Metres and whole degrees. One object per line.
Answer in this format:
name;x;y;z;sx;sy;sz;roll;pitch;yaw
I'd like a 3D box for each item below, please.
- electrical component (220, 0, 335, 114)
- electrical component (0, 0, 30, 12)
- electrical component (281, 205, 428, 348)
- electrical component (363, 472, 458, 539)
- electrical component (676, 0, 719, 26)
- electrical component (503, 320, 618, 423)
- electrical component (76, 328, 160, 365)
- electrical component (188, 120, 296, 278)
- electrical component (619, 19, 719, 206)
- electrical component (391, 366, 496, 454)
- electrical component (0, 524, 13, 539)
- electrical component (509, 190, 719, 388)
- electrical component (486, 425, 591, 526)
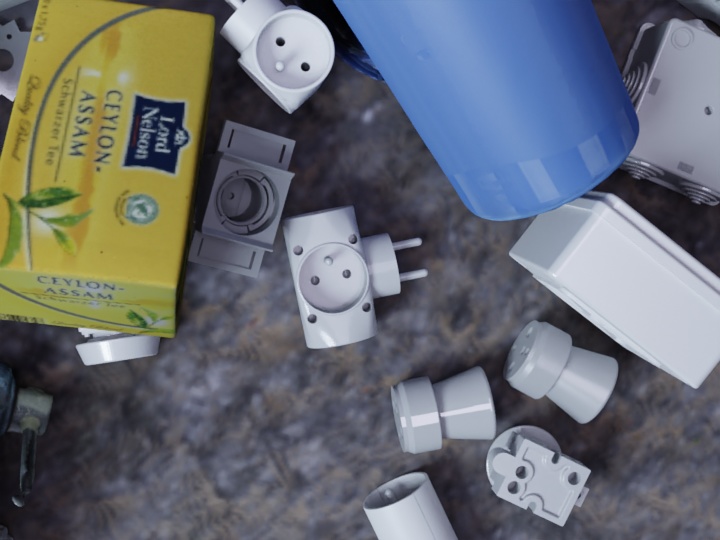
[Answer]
electrical component;-0.051;-0.130;0.601;0.079;0.077;0.044;44;90;-7
electrical component;-0.233;-0.165;0.566;0.186;0.105;0.060;-23;96;-4
electrical component;0.000;0.000;0.633;0.079;0.044;0.077;-12;96;-5
electrical component;0.038;0.168;0.651;0.043;0.043;0.081;-26;97;-3
electrical component;0.274;-0.174;0.639;0.186;0.060;0.105;35;90;-7
electrical component;0.121;0.061;0.650;0.055;0.045;0.045;28;91;-6
electrical component;-0.142;0.024;0.621;0.066;0.048;0.055;-8;88;-5
electrical component;-0.071;-0.041;0.612;0.042;0.064;0.081;16;93;-20
electrical component;0.200;-0.094;0.643;0.100;0.048;0.099;21;92;-7
electrical component;0.050;0.084;0.645;0.055;0.045;0.045;-10;95;-4
electrical component;-0.259;0.179;0.590;0.109;0.108;0.056;7;96;-6
electrical component;0.151;0.007;0.617;0.109;0.108;0.056;37;93;-7
electrical component;0.103;0.121;0.647;0.066;0.055;0.048;26;91;-7
